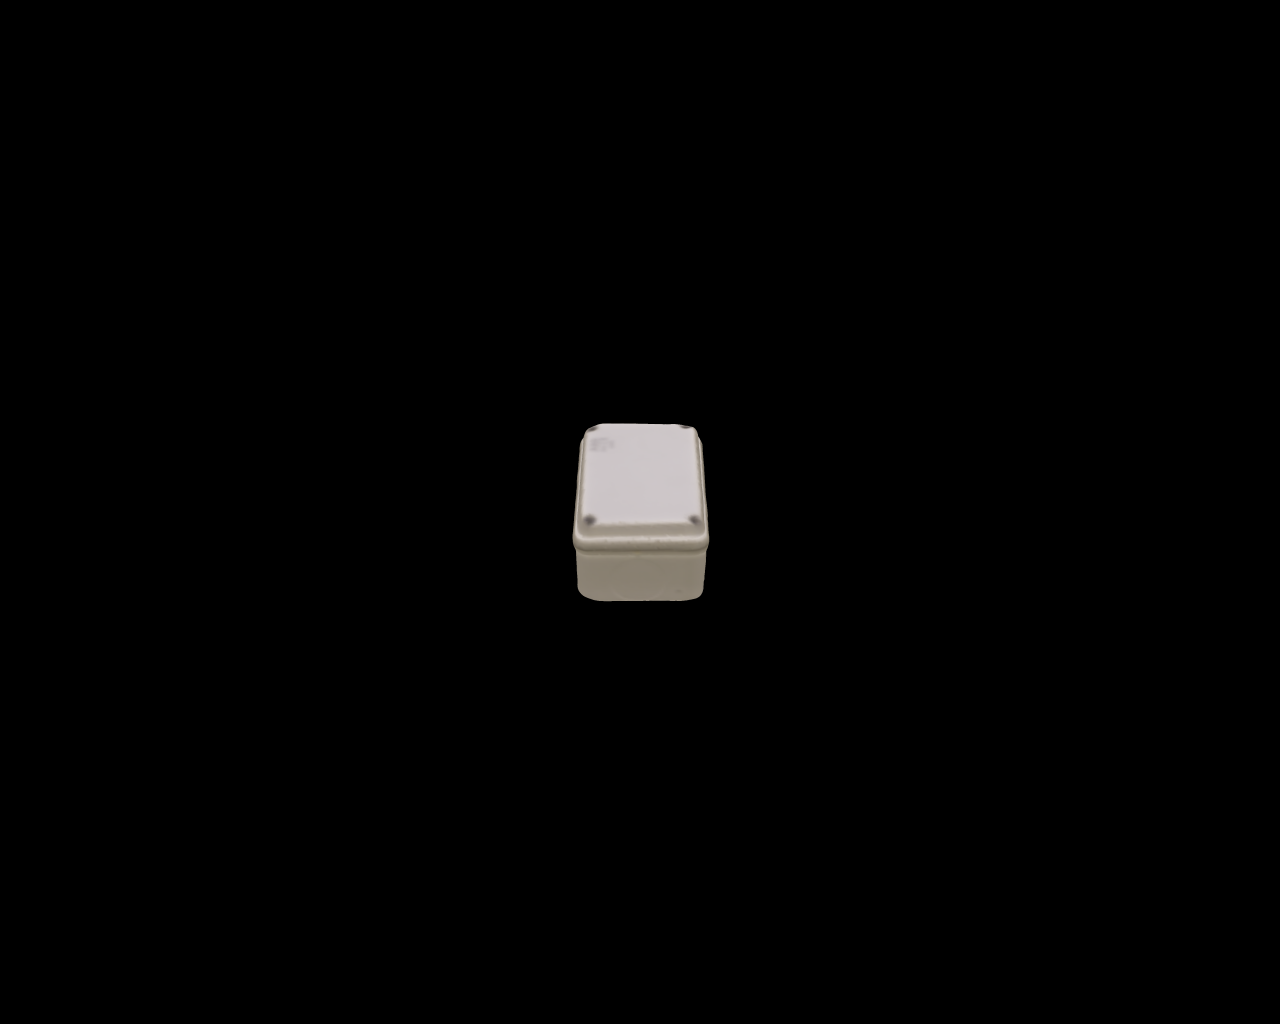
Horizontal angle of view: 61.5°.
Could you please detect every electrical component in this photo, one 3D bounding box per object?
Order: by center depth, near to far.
[{"bbox_3d":[0.001,-0.003,0.650,0.078,0.057,0.113,0,37,0],"label":"electrical component"}]
